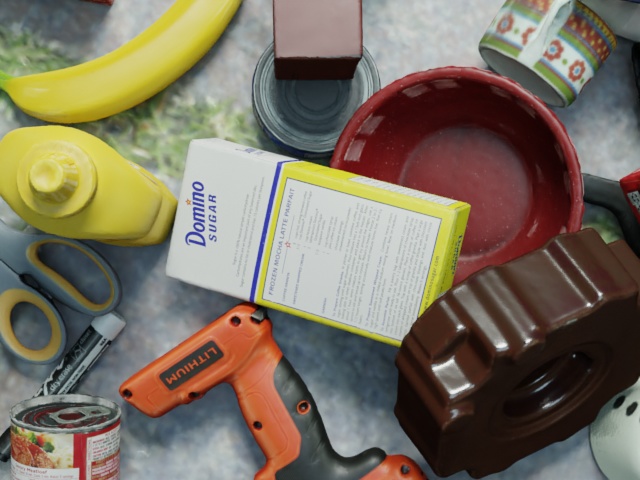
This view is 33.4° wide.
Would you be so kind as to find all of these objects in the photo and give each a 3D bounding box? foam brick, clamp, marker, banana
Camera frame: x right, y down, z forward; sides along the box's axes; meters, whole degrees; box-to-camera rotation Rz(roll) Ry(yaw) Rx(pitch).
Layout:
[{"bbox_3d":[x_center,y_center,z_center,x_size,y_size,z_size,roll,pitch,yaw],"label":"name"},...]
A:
[{"bbox_3d":[-0.003,-0.129,0.649,0.053,0.078,0.051,-1,90,-3],"label":"foam brick"},{"bbox_3d":[0.228,-0.043,0.707,0.171,0.039,0.120,37,103,-6],"label":"clamp"},{"bbox_3d":[-0.172,0.096,0.702,0.020,0.020,0.121,38,88,-1],"label":"marker"},{"bbox_3d":[-0.122,-0.126,0.700,0.198,0.037,0.069,-26,91,-2],"label":"banana"}]

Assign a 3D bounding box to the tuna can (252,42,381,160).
[{"bbox_3d":[-0.003,-0.097,0.705,0.086,0.034,0.086,0,89,-2],"label":"tuna can"}]

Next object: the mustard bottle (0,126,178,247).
[{"bbox_3d":[-0.138,-0.030,0.619,0.096,0.191,0.058,23,88,-2],"label":"mustard bottle"}]

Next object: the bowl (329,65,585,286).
[{"bbox_3d":[0.088,-0.029,0.682,0.162,0.055,0.162,2,97,18],"label":"bowl"}]

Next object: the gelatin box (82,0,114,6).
[{"bbox_3d":[-0.178,-0.178,0.681,0.089,0.073,0.030,11,89,-2],"label":"gelatin box"}]

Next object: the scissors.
[{"bbox_3d":[-0.224,0.009,0.699,0.202,0.016,0.096,26,95,8],"label":"scissors"}]

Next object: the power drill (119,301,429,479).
[{"bbox_3d":[-0.046,0.149,0.687,0.184,0.057,0.187,-35,92,2],"label":"power drill"}]

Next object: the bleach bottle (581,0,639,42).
[{"bbox_3d":[0.175,-0.218,0.700,0.251,0.068,0.102,38,93,-3],"label":"bleach bottle"}]

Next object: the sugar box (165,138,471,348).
[{"bbox_3d":[-0.004,0.001,0.663,0.176,0.048,0.093,17,102,21],"label":"sugar box"}]

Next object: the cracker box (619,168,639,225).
[{"bbox_3d":[0.313,-0.017,0.668,0.213,0.072,0.164,-29,91,-22],"label":"cracker box"}]

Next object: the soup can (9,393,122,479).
[{"bbox_3d":[-0.160,0.155,0.669,0.068,0.068,0.102,3,100,-2],"label":"soup can"}]
